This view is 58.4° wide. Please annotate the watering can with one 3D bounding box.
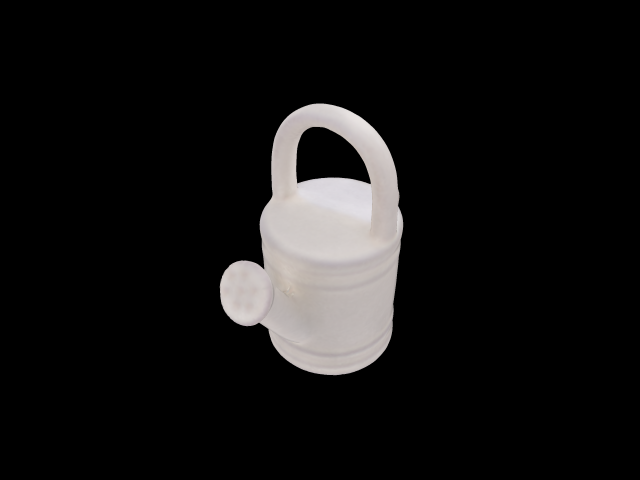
[{"bbox_3d":[0.006,0.002,0.399,0.100,0.194,0.173,9,41,11],"label":"watering can"}]
